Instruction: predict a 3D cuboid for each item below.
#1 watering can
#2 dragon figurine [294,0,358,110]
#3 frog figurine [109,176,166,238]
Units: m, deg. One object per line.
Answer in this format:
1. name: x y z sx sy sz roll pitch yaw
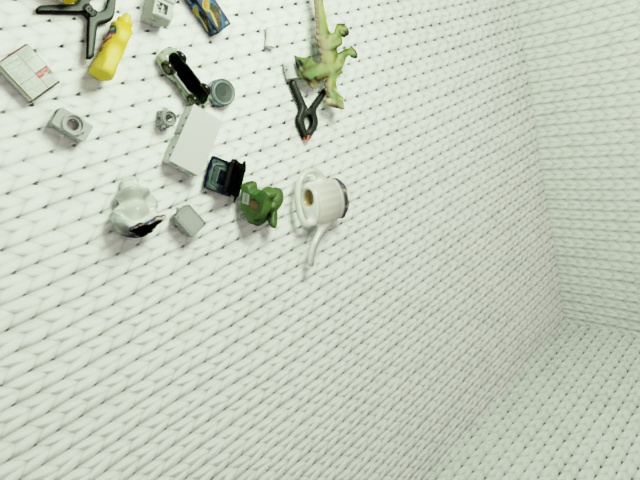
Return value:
1. watering can: 0.006 -0.094 1.860 0.226 0.104 0.345 -15 101 -39
2. dragon figurine: 0.002 -0.650 1.802 0.247 0.122 0.404 -48 121 -35
3. frog figurine: -0.522 -0.090 1.436 0.139 0.120 0.161 -31 76 -26
